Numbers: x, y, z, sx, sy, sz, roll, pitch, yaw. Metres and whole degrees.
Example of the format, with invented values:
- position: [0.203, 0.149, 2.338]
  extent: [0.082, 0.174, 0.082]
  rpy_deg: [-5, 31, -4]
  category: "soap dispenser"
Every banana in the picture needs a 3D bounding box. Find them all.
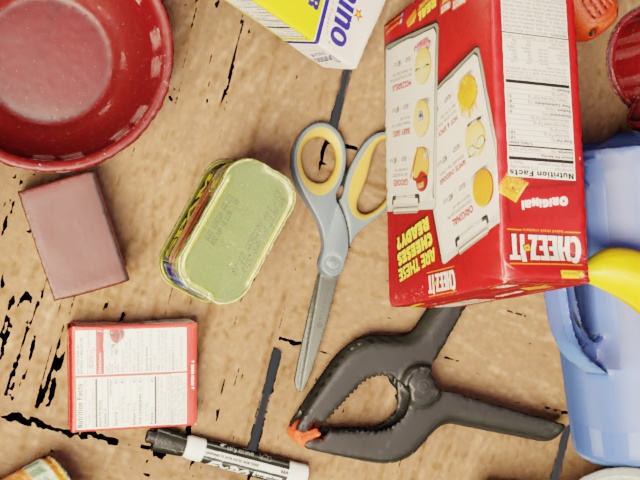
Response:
- position: [0.237, 0.071, 0.719]
  extent: [0.070, 0.037, 0.197]
  rpy_deg: [-37, 103, 15]
  category: "banana"

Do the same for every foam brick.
- position: [-0.166, -0.002, 0.719]
  extent: [0.051, 0.053, 0.078]
  rpy_deg: [-19, 94, -15]
  category: "foam brick"

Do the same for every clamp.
- position: [0.072, 0.096, 0.793]
  extent: [0.209, 0.036, 0.164]
  rpy_deg: [-14, 90, -16]
  category: "clamp"

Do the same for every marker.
- position: [-0.067, 0.156, 0.765]
  extent: [0.121, 0.020, 0.020]
  rpy_deg: [18, 86, -15]
  category: "marker"

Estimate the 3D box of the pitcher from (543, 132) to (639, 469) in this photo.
- position: [0.226, 0.043, 0.787]
  extent: [0.149, 0.145, 0.243]
  rpy_deg: [-5, 95, 1]
  category: "pitcher"

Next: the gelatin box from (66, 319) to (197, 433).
- position: [-0.130, 0.093, 0.741]
  extent: [0.089, 0.030, 0.073]
  rpy_deg: [-1, 92, -16]
  category: "gelatin box"

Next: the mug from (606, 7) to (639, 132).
- position: [0.276, -0.134, 0.823]
  extent: [0.093, 0.082, 0.117]
  rpy_deg: [36, 82, -13]
  category: "mug"

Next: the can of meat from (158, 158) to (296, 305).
- position: [-0.064, -0.006, 0.731]
  extent: [0.057, 0.084, 0.102]
  rpy_deg: [29, 84, -14]
  category: "can of meat"

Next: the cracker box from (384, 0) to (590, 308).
- position: [0.106, -0.067, 0.719]
  extent: [0.072, 0.164, 0.214]
  rpy_deg: [2, 81, -20]
  category: "cracker box"

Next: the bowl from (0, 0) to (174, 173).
- position: [-0.181, -0.124, 0.711]
  extent: [0.162, 0.055, 0.162]
  rpy_deg: [0, 91, -15]
  category: "bowl"

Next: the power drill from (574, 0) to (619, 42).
- position: [0.212, -0.274, 0.818]
  extent: [0.187, 0.057, 0.184]
  rpy_deg: [-39, 104, -9]
  category: "power drill"

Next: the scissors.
- position: [-0.005, 0.001, 0.781]
  extent: [0.096, 0.016, 0.201]
  rpy_deg: [31, 82, -12]
  category: "scissors"

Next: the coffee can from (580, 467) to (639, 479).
- position: [0.229, 0.244, 0.773]
  extent: [0.102, 0.103, 0.140]
  rpy_deg: [-39, 134, -12]
  category: "coffee can"

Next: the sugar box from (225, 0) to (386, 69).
- position: [-0.028, -0.196, 0.725]
  extent: [0.176, 0.048, 0.093]
  rpy_deg: [26, 83, -36]
  category: "sugar box"
